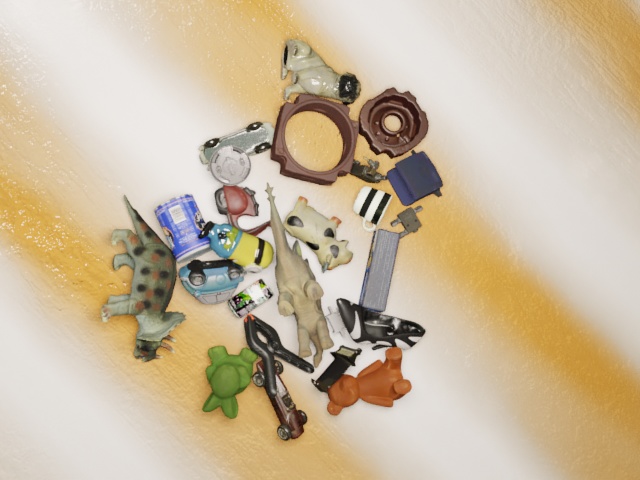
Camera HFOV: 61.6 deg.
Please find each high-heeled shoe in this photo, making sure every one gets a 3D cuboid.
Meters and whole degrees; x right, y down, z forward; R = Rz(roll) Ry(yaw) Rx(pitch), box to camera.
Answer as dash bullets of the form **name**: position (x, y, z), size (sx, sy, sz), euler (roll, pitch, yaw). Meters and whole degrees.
- **high-heeled shoe**: position (0.148, 0.192, 1.273), size (0.145, 0.248, 0.086), euler (-25, 42, 16)

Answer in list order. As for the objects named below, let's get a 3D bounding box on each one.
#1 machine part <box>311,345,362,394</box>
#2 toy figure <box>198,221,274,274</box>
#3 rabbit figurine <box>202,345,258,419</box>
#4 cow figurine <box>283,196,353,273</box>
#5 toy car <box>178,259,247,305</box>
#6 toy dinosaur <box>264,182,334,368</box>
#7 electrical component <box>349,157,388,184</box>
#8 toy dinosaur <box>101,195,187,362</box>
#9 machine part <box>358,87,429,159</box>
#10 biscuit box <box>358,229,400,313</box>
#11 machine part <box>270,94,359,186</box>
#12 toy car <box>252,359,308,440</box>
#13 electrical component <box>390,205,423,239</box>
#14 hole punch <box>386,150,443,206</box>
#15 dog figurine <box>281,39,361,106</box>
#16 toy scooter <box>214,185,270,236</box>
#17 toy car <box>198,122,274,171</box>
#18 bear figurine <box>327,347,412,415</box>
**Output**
- **machine part**: position (0.037, 0.306, 1.290), size (0.139, 0.084, 0.039), euler (-44, 120, -31)
- **toy figure**: position (-0.193, 0.013, 1.261), size (0.180, 0.082, 0.089), euler (34, 101, -18)
- **rabbit figurine**: position (-0.223, 0.325, 1.246), size (0.121, 0.170, 0.159), euler (15, 84, 0)
- **cow figurine**: position (-0.003, -0.004, 1.329), size (0.195, 0.085, 0.127), euler (34, 78, -2)
- **toy car**: position (-0.260, 0.103, 1.307), size (0.162, 0.109, 0.102), euler (-4, 108, -14)
- **toy dinosaur**: position (-0.054, 0.102, 1.241), size (0.105, 0.199, 0.470), euler (-14, 118, -4)
- **electrical component**: position (0.117, -0.175, 1.346), size (0.078, 0.102, 0.045), euler (20, 86, -27)
- **toy dinosaur**: position (-0.410, 0.092, 1.291), size (0.192, 0.131, 0.404), euler (6, 80, -15)
- **machine part**: position (0.186, -0.297, 1.377), size (0.179, 0.056, 0.179), euler (0, 85, -4)
- **biscuit box**: position (0.147, 0.077, 1.339), size (0.063, 0.059, 0.202), euler (13, 84, -3)
- **machine part**: position (-0.013, -0.245, 1.329), size (0.201, 0.087, 0.201), euler (12, 83, -14)
- **toy car**: position (-0.092, 0.377, 1.285), size (0.053, 0.089, 0.202), euler (-27, 85, 34)
- **electrical component**: position (0.230, -0.048, 1.373), size (0.094, 0.021, 0.063), euler (-31, 88, -6)
- **hole punch**: position (0.244, -0.159, 1.353), size (0.116, 0.092, 0.142), euler (-29, 83, -8)
- **dog figurine**: position (0.005, -0.431, 1.371), size (0.190, 0.121, 0.172), euler (-1, 83, -20)
- **toy scooter**: position (-0.181, -0.058, 1.330), size (0.135, 0.075, 0.183), euler (-14, 89, -3)
- **toy car**: position (-0.207, -0.237, 1.355), size (0.202, 0.056, 0.073), euler (-22, 93, -3)
- **bear figurine**: position (0.106, 0.341, 1.286), size (0.196, 0.131, 0.120), euler (-5, 56, -7)
